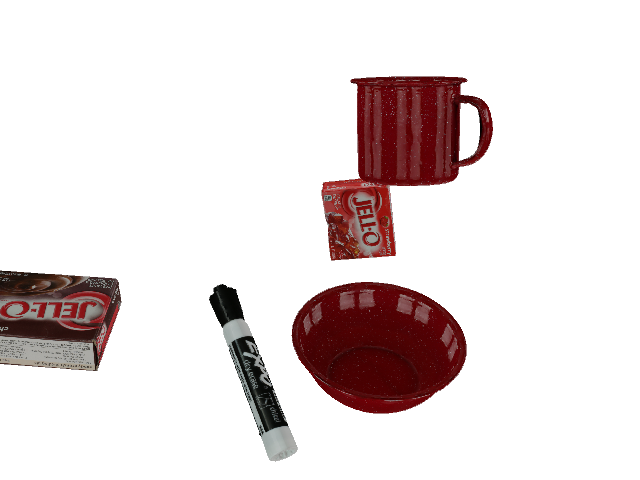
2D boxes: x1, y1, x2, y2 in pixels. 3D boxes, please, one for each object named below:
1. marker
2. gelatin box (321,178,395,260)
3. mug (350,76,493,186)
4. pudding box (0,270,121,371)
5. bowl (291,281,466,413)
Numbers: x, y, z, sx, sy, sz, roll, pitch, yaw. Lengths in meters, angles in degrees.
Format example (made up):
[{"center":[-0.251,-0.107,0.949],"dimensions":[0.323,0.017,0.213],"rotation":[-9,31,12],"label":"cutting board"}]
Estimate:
[{"center":[-0.044,0.081,0.677],"dimensions":[0.020,0.121,0.020],"rotation":[-19,-26,-10],"label":"marker"},{"center":[0.043,-0.024,1.168],"dimensions":[0.073,0.089,0.030],"rotation":[-4,29,7],"label":"gelatin box"},{"center":[0.081,-0.088,0.850],"dimensions":[0.117,0.081,0.093],"rotation":[5,12,27],"label":"mug"},{"center":[-0.235,0.067,0.911],"dimensions":[0.113,0.039,0.090],"rotation":[2,32,2],"label":"pudding box"},{"center":[0.052,0.109,0.995],"dimensions":[0.162,0.055,0.162],"rotation":[3,37,-3],"label":"bowl"}]
